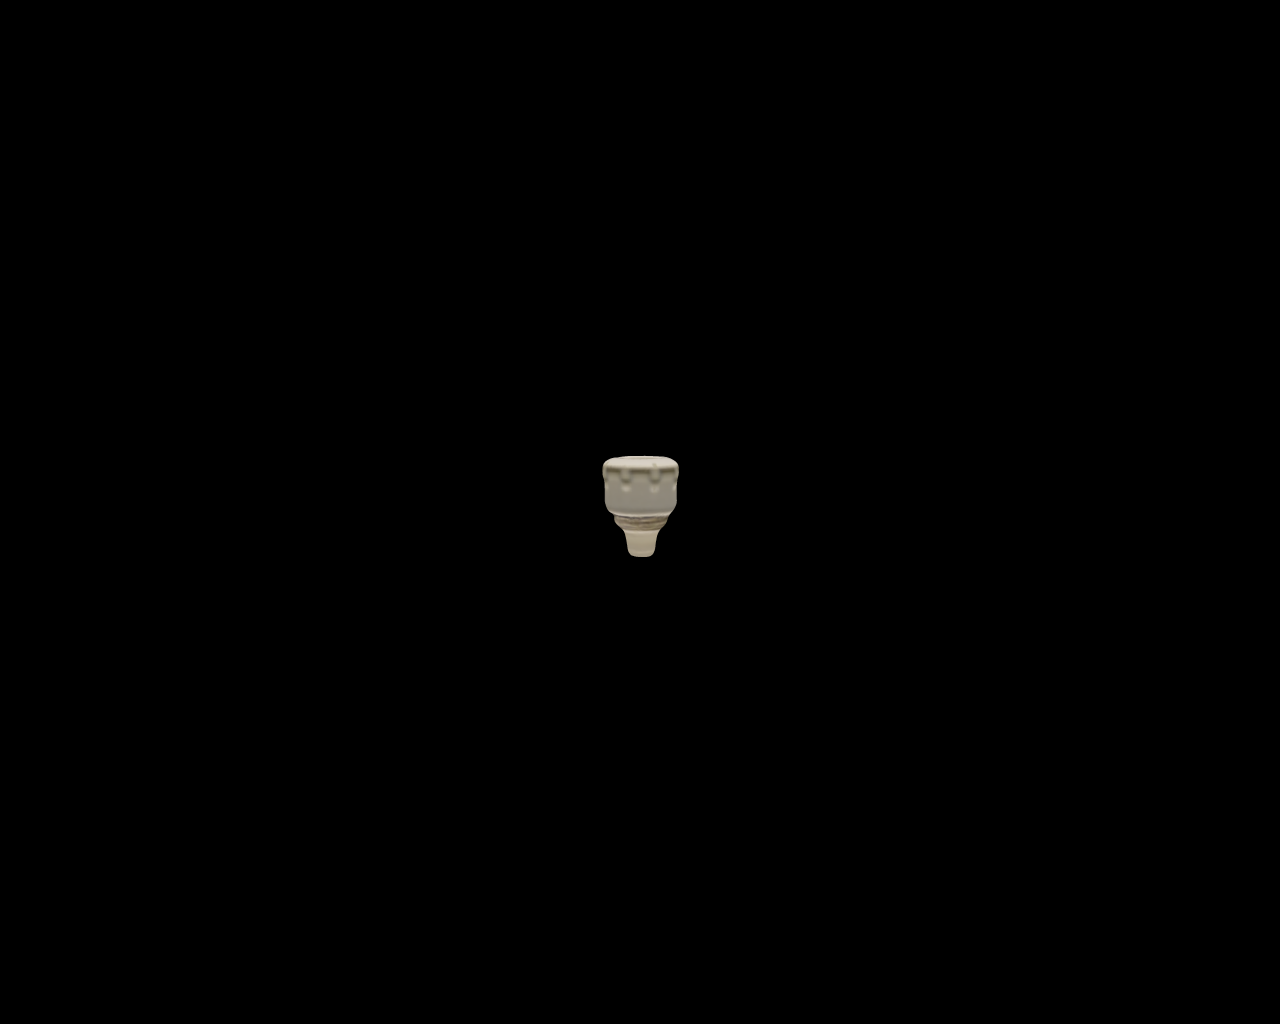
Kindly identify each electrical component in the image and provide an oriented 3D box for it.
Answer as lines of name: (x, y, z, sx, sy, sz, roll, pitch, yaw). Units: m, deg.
electrical component: (0.001, -0.003, 0.650, 0.048, 0.062, 0.048, 0, 7, 0)
